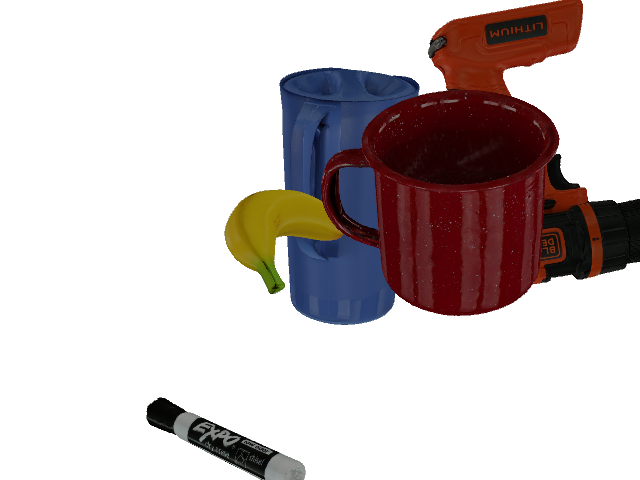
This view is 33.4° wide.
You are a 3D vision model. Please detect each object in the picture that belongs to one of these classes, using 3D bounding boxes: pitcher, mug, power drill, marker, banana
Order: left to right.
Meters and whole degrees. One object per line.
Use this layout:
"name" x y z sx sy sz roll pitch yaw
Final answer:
"marker" -0.060 0.119 0.634 0.121 0.020 0.020 16 10 38
"banana" -0.031 -0.008 0.820 0.037 0.069 0.197 -33 3 21
"pitcher" 0.020 -0.040 1.049 0.149 0.243 0.145 -7 23 -20
"mug" 0.057 -0.018 0.532 0.117 0.081 0.093 4 37 13
"power drill" 0.156 -0.065 0.729 0.184 0.187 0.057 -9 -2 -4
